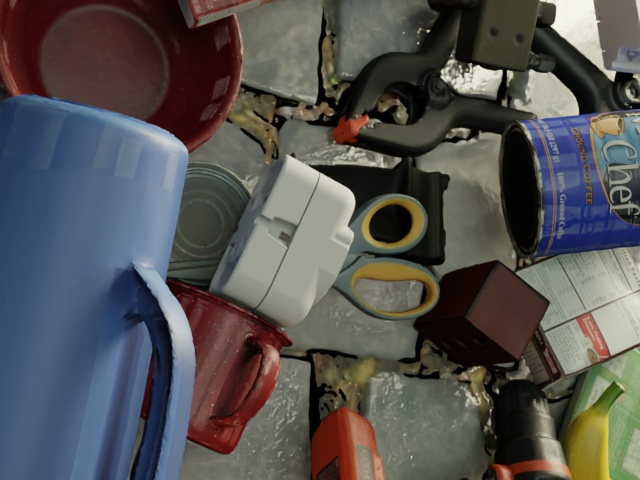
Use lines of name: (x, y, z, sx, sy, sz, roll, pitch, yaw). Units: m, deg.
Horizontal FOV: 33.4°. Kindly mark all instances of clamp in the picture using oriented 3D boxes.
clamp: (0.079, -0.119, 0.795, 0.171, 0.039, 0.120, -17, 80, -31)
clamp: (0.249, -0.122, 0.870, 0.164, 0.036, 0.210, -23, 87, -25)

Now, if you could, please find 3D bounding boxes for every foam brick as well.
foam brick: (0.113, 0.053, 0.757, 0.053, 0.078, 0.051, 38, 69, -12)

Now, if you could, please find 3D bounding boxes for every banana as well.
banana: (0.216, 0.204, 0.782, 0.069, 0.037, 0.198, -18, 105, 6)

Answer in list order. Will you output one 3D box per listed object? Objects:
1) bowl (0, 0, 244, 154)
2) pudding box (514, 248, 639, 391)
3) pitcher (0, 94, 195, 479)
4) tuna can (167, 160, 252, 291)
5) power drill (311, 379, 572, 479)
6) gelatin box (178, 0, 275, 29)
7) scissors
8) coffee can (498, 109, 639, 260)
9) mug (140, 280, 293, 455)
bowl: (-0.134, -0.120, 0.692, 0.161, 0.055, 0.162, 4, 79, -23)
pudding box: (0.197, 0.051, 0.808, 0.113, 0.039, 0.090, -18, 76, -27)
pitcher: (-0.142, 0.051, 0.582, 0.149, 0.145, 0.243, 14, 87, -12)
tuna can: (-0.083, -0.009, 0.706, 0.086, 0.034, 0.086, 4, 79, -23)
power drill: (0.089, 0.165, 0.713, 0.187, 0.057, 0.184, 12, 49, -19)
gelatin box: (-0.064, -0.189, 0.679, 0.073, 0.030, 0.089, -21, 90, -15)
scissors: (-0.005, 0.001, 0.709, 0.201, 0.016, 0.096, 16, 82, -23)
coffee can: (0.213, -0.043, 0.781, 0.140, 0.103, 0.103, -6, 83, -5)
mug: (-0.067, 0.082, 0.655, 0.093, 0.117, 0.081, 35, 72, -38)
